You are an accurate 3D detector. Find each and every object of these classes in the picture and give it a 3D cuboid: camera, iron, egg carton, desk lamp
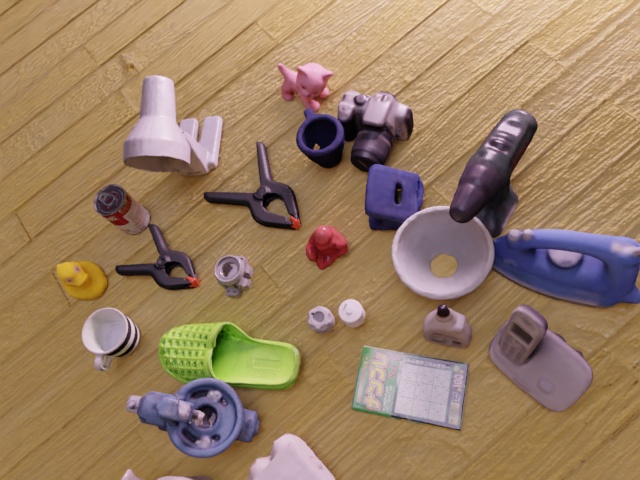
[{"bbox_3d":[0.091,-0.208,1.090,0.142,0.101,0.137,16,73,20],"label":"camera"},{"bbox_3d":[0.377,0.020,0.899,0.257,0.142,0.119,10,71,18],"label":"iron"},{"bbox_3d":[-0.035,0.384,0.890,0.107,0.069,0.150,-45,65,-7],"label":"egg carton"},{"bbox_3d":[-0.288,-0.204,1.121,0.117,0.214,0.203,-3,67,13],"label":"desk lamp"}]

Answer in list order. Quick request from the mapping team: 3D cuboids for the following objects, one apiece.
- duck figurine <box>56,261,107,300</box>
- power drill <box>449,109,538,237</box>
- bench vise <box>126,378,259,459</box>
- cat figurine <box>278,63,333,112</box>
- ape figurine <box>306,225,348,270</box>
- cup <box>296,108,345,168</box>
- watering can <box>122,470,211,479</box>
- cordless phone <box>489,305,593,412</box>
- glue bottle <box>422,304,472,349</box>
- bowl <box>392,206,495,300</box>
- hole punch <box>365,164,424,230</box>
[{"bbox_3d":[-0.482,0.069,1.126,0.104,0.086,0.077,24,75,22],"label":"duck figurine"},{"bbox_3d":[0.278,-0.088,0.932,0.075,0.209,0.230,26,76,23],"label":"power drill"},{"bbox_3d":[-0.222,0.282,0.896,0.207,0.220,0.121,-12,65,9],"label":"bench vise"},{"bbox_3d":[-0.032,-0.325,1.160,0.127,0.118,0.067,28,77,23],"label":"cat figurine"},{"bbox_3d":[0.009,0.004,1.026,0.077,0.092,0.076,1,68,15],"label":"ape figurine"},{"bbox_3d":[0.003,-0.191,1.108,0.091,0.095,0.117,-27,64,2],"label":"cup"},{"bbox_3d":[-0.231,0.407,0.860,0.172,0.194,0.101,1,68,15],"label":"watering can"},{"bbox_3d":[0.323,0.166,0.827,0.147,0.185,0.094,38,81,25],"label":"cordless phone"},{"bbox_3d":[0.194,0.128,0.882,0.078,0.173,0.037,10,71,18],"label":"glue bottle"},{"bbox_3d":[0.208,0.031,0.974,0.167,0.075,0.167,-5,67,12],"label":"bowl"},{"bbox_3d":[0.134,-0.077,1.029,0.101,0.091,0.109,2,68,15],"label":"hole punch"}]
